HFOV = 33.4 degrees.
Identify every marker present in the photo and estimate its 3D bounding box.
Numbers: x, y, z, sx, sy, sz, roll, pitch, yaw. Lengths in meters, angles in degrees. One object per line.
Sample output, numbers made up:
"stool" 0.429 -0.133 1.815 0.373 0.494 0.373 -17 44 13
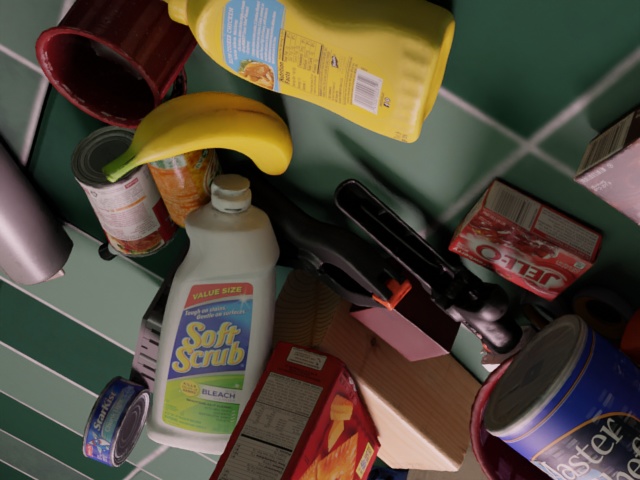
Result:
"marker" -0.189 0.000 1.050 0.020 0.020 0.121 38 149 -19

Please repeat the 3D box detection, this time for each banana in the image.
"banana" -0.066 -0.072 0.737 0.070 0.197 0.037 -36 74 29

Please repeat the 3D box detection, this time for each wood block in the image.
"wood block" 0.050 0.119 0.975 0.090 0.090 0.206 -10 135 46

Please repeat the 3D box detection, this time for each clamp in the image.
"clamp" -0.006 0.001 0.859 0.172 0.039 0.120 21 157 36
"clamp" 0.097 0.033 0.814 0.165 0.036 0.209 41 179 30

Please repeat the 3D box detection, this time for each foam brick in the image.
"foam brick" 0.075 0.057 0.894 0.078 0.051 0.053 40 147 -24

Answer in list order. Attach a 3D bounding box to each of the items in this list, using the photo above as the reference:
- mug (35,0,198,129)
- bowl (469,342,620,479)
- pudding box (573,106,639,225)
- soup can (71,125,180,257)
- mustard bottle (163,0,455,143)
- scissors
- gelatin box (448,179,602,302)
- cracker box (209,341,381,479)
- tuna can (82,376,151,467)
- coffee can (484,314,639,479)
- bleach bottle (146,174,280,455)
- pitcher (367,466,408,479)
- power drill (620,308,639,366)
"mug" -0.124 -0.128 0.723 0.093 0.081 0.117 5 144 34
"bowl" 0.200 0.139 0.839 0.162 0.055 0.162 4 111 10
"pudding box" 0.220 -0.045 0.620 0.090 0.039 0.114 33 151 -12
"soup can" -0.165 -0.041 0.913 0.069 0.068 0.102 15 149 21
"mustard bottle" -0.017 -0.130 0.657 0.192 0.058 0.096 22 150 9
"scissors" 0.252 0.091 0.840 0.201 0.016 0.096 31 151 -8
"gelatin box" 0.147 0.003 0.766 0.089 0.030 0.073 28 153 0
"cracker box" -0.029 0.218 0.880 0.072 0.213 0.164 12 148 24
"tuna can" -0.202 0.182 1.066 0.034 0.086 0.086 20 151 9
"coffee can" 0.202 0.134 0.750 0.140 0.102 0.103 38 150 -4
"bleach bottle" -0.088 0.061 0.878 0.102 0.068 0.251 10 121 5
"pitcher" 0.071 0.396 1.252 0.149 0.242 0.145 24 154 19
"power drill" 0.274 0.079 0.693 0.184 0.057 0.188 36 174 -10
